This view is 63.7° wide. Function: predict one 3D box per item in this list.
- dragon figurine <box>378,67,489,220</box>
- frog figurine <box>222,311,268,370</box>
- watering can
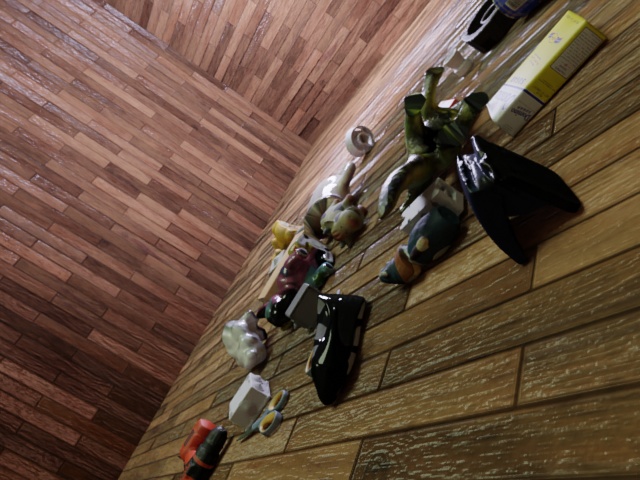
[{"bbox_3d":[0.181,-0.129,0.874,0.417,0.123,0.237,-54,-21,-27],"label":"dragon figurine"},{"bbox_3d":[-0.194,0.277,1.319,0.163,0.123,0.134,-91,2,-58],"label":"frog figurine"},{"bbox_3d":[0.005,-0.076,1.505,0.341,0.103,0.229,-55,10,31],"label":"watering can"}]
